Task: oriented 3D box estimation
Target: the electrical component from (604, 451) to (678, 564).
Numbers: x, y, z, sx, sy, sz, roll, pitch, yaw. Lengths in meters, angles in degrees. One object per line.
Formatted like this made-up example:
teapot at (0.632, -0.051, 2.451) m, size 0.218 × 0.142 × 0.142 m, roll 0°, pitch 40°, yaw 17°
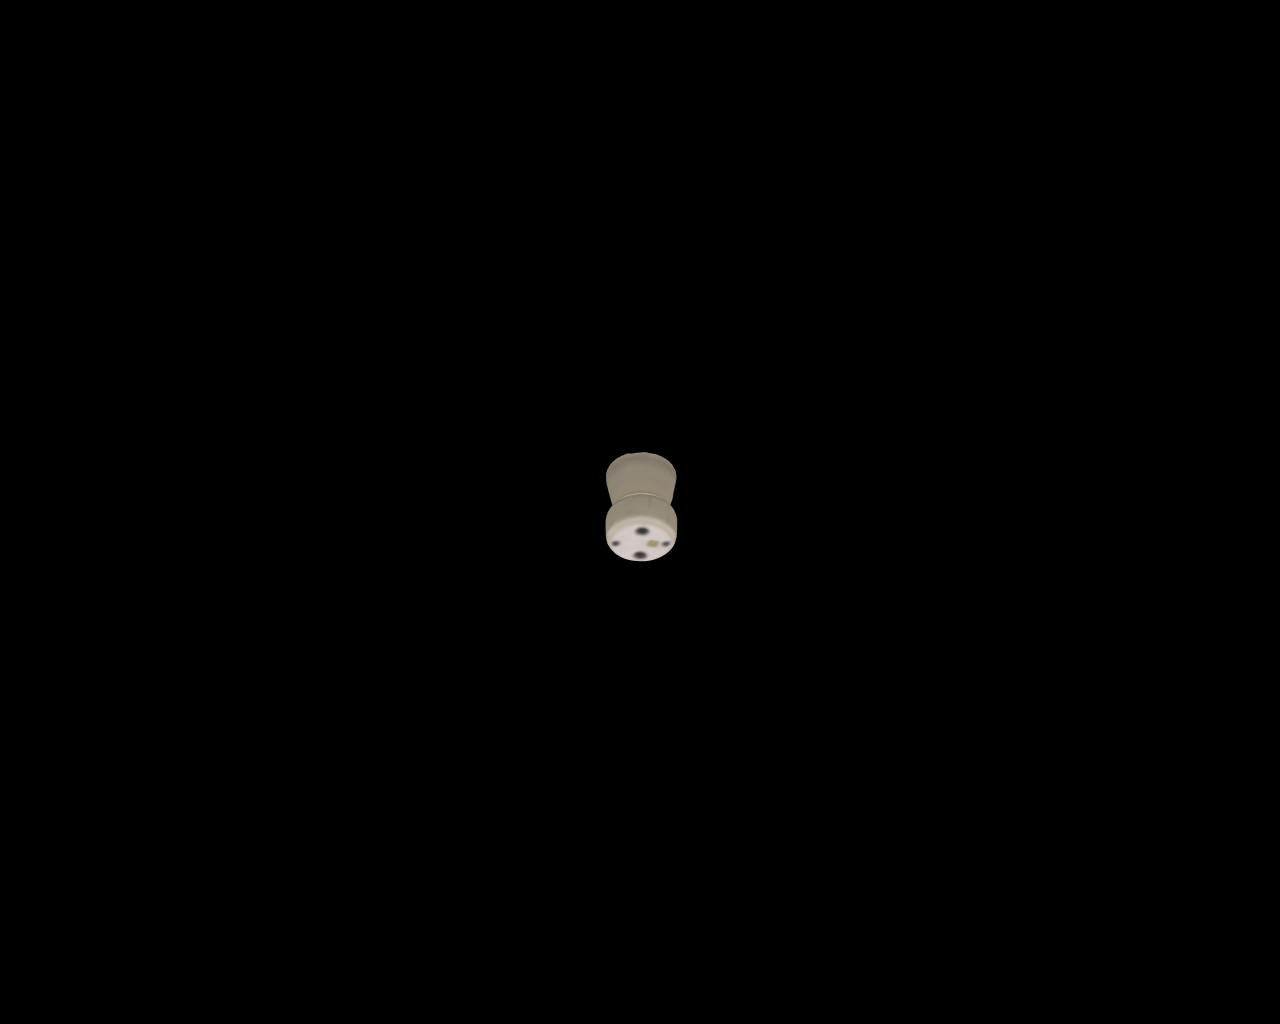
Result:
electrical component at (0.001, -0.003, 0.650) m, size 0.045 × 0.055 × 0.044 m, roll 0°, pitch -40°, yaw 0°
